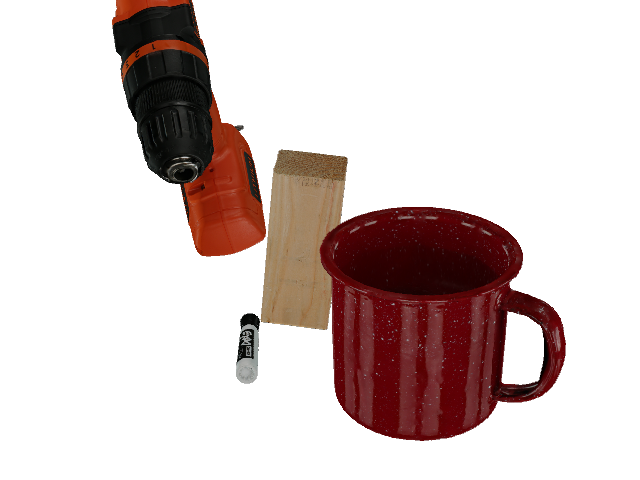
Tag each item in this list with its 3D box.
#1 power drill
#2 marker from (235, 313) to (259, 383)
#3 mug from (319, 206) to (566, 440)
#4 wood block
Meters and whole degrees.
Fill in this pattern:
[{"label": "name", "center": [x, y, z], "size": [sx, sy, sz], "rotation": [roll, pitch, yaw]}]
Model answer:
[{"label": "power drill", "center": [-0.082, -0.071, 0.698], "size": [0.057, 0.184, 0.187], "rotation": [-13, -36, 1]}, {"label": "marker", "center": [-0.066, 0.096, 0.975], "size": [0.020, 0.020, 0.121], "rotation": [0, 18, -2]}, {"label": "mug", "center": [0.057, 0.042, 0.501], "size": [0.117, 0.081, 0.093], "rotation": [12, 30, 24]}, {"label": "wood block", "center": [-0.022, -0.002, 1.366], "size": [0.090, 0.206, 0.090], "rotation": [7, 25, 1]}]
